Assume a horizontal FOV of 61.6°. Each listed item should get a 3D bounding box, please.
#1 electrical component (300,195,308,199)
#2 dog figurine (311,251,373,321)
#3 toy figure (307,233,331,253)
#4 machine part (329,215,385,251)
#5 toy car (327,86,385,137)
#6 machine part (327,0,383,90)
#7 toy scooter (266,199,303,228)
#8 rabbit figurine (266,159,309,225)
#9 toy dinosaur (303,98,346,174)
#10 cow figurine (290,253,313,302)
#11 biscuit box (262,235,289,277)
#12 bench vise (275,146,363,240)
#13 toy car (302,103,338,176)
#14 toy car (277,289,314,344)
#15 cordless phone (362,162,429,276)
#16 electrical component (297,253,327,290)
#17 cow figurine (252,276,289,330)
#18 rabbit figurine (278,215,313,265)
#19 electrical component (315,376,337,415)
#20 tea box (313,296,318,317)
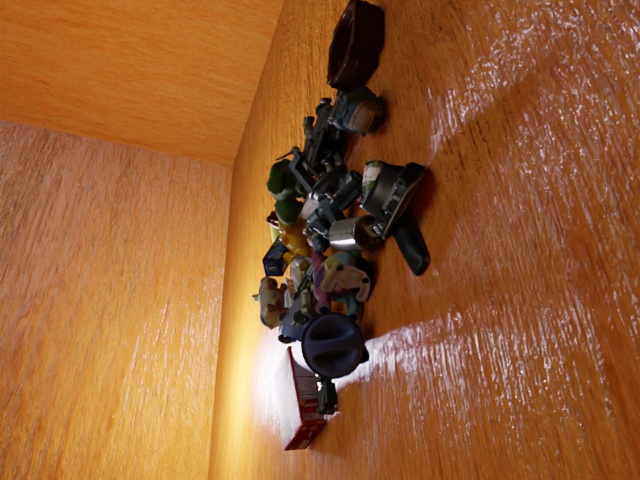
[{"bbox_3d":[-0.053,-0.151,1.574,0.094,0.021,0.063,-135,38,-71],"label":"electrical component"},{"bbox_3d":[0.038,0.072,1.236,0.219,0.108,0.191,-104,28,-60],"label":"dog figurine"},{"bbox_3d":[-0.004,-0.003,1.457,0.064,0.058,0.154,-52,11,9],"label":"toy figure"},{"bbox_3d":[0.080,-0.012,1.191,0.243,0.079,0.079,170,109,-72],"label":"machine part"},{"bbox_3d":[0.095,-0.292,1.242,0.103,0.161,0.109,35,114,23],"label":"toy car"},{"bbox_3d":[0.091,-0.509,1.423,0.201,0.087,0.201,135,143,-62],"label":"machine part"},{"bbox_3d":[-0.113,-0.080,1.763,0.184,0.135,0.075,-102,25,-54],"label":"toy scooter"},{"bbox_3d":[-0.101,-0.129,1.497,0.159,0.121,0.170,-124,32,-53],"label":"rabbit figurine"},{"bbox_3d":[0.000,-0.263,1.559,0.471,0.105,0.198,135,138,-70],"label":"toy dinosaur"},{"bbox_3d":[-0.049,0.125,1.499,0.098,0.068,0.167,21,113,58],"label":"cow figurine"},{"bbox_3d":[-0.127,0.048,1.722,0.203,0.059,0.062,-64,-30,-64],"label":"biscuit box"},{"bbox_3d":[-0.004,-0.127,1.346,0.241,0.129,0.223,49,134,10],"label":"bench vise"},{"bbox_3d":[-0.005,-0.258,1.399,0.089,0.053,0.202,60,141,39],"label":"toy car"},{"bbox_3d":[-0.060,0.194,1.340,0.201,0.056,0.073,124,154,-47],"label":"toy car"},{"bbox_3d":[0.161,-0.039,0.971,0.184,0.089,0.146,-112,34,-41],"label":"cordless phone"},{"bbox_3d":[-0.010,0.094,1.412,0.119,0.047,0.075,-60,17,-3],"label":"electrical component"},{"bbox_3d":[-0.148,0.184,1.612,0.195,0.085,0.127,-103,34,-50],"label":"cow figurine"},{"bbox_3d":[-0.063,0.021,1.590,0.162,0.122,0.173,122,134,-58],"label":"rabbit figurine"},{"bbox_3d":[0.010,0.361,1.259,0.078,0.045,0.102,123,152,-49],"label":"electrical component"},{"bbox_3d":[-0.033,0.230,1.433,0.098,0.068,0.169,-101,27,-42],"label":"tea box"}]
